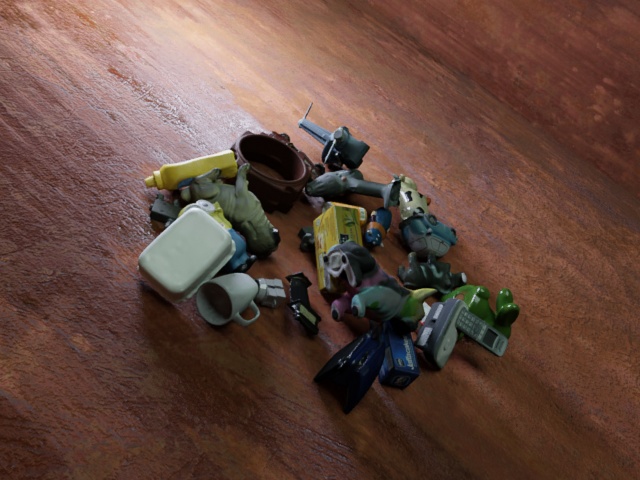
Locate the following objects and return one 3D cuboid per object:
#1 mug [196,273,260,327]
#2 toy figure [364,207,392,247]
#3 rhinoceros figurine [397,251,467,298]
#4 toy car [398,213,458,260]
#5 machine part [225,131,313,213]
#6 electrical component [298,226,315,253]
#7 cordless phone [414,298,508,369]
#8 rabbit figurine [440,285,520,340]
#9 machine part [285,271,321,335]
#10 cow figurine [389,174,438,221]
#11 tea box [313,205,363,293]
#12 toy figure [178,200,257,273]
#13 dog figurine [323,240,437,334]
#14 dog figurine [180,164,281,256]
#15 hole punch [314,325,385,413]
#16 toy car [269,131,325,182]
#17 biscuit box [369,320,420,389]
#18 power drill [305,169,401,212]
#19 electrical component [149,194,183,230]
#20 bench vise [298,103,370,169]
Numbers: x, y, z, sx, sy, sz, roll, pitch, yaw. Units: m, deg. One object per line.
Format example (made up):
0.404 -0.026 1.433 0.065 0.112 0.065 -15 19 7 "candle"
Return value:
-0.153 0.107 0.983 0.110 0.080 0.107 35 27 14 "mug"
0.147 -0.028 1.379 0.064 0.057 0.154 28 41 4 "toy figure"
0.283 0.088 1.329 0.190 0.073 0.112 6 43 -31 "rhinoceros figurine"
0.286 0.004 1.419 0.161 0.109 0.103 27 57 -27 "toy car"
-0.130 -0.171 1.317 0.201 0.087 0.201 30 38 -4 "machine part"
-0.004 -0.004 1.249 0.102 0.045 0.078 -2 49 -37 "electrical component"
0.310 0.223 1.153 0.184 0.089 0.146 33 74 -12 "cordless phone"
0.389 0.177 1.261 0.170 0.159 0.121 37 24 -20 "rabbit figurine"
-0.035 0.122 1.071 0.084 0.039 0.139 40 23 -35 "machine part"
0.252 -0.109 1.532 0.127 0.085 0.195 24 37 -22 "cow figurine"
0.041 0.021 1.164 0.068 0.098 0.169 8 67 -29 "tea box"
-0.210 0.001 1.065 0.180 0.089 0.082 46 25 5 "toy figure"
0.125 0.093 1.065 0.219 0.108 0.191 0 73 -34 "dog figurine"
-0.187 -0.045 1.132 0.172 0.121 0.190 -17 72 -8 "dog figurine"
0.068 0.235 0.973 0.092 0.115 0.142 49 39 8 "hole punch"
-0.068 -0.226 1.456 0.202 0.053 0.089 42 34 14 "toy car"
0.149 0.203 1.108 0.063 0.059 0.203 17 39 -19 "biscuit box"
0.096 -0.129 1.397 0.208 0.085 0.232 8 18 24 "power drill"
-0.317 -0.056 1.099 0.063 0.021 0.094 19 39 -17 "electrical component"
0.027 -0.277 1.494 0.241 0.128 0.223 36 11 18 "bench vise"
